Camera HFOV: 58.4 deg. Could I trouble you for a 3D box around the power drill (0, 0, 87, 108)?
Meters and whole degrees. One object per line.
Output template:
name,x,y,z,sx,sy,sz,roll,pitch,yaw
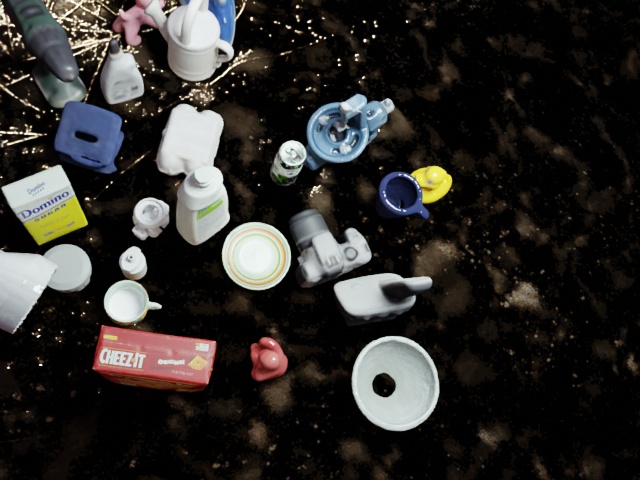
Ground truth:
power drill,-0.477,-0.328,1.012,0.076,0.208,0.229,-31,83,-20

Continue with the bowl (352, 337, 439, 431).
bowl,0.129,0.265,1.057,0.168,0.074,0.167,4,73,-13

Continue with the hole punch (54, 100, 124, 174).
hole punch,-0.420,-0.186,1.047,0.109,0.091,0.101,16,70,-9

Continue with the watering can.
watering can,-0.251,-0.402,1.100,0.173,0.194,0.101,4,72,-13

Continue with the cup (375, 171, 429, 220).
cup,0.160,-0.072,1.156,0.118,0.095,0.092,39,68,0

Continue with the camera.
camera,0.010,0.004,1.092,0.143,0.100,0.137,-21,79,-19

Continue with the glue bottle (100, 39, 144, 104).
glue bottle,-0.369,-0.314,1.054,0.078,0.173,0.037,-22,80,-19

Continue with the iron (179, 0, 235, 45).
iron,-0.228,-0.534,1.174,0.119,0.141,0.258,-20,79,-19

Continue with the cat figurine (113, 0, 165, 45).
cat figurine,-0.353,-0.469,1.135,0.067,0.117,0.128,39,68,0

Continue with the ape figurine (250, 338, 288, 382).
ape figurine,-0.091,0.212,1.008,0.076,0.092,0.078,33,69,-2

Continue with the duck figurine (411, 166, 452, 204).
duck figurine,0.234,-0.125,1.196,0.105,0.086,0.077,-9,76,-16

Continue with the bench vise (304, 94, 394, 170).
bench vise,0.059,-0.242,1.115,0.121,0.219,0.208,38,68,0

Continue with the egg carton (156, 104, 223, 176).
egg carton,-0.250,-0.187,1.102,0.107,0.069,0.150,13,71,-10

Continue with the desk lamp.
desk lamp,-0.506,0.060,0.884,0.203,0.213,0.118,28,69,-4

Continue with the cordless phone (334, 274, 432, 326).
cordless phone,0.114,0.094,1.046,0.148,0.185,0.094,-11,76,-17
